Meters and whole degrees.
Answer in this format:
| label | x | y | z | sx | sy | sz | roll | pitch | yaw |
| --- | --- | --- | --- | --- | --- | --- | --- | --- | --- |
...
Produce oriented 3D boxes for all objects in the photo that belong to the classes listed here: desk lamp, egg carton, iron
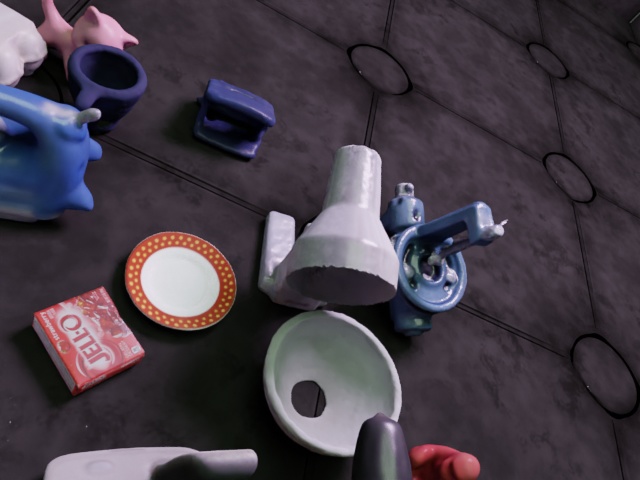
| label | x | y | z | sx | sy | sz | roll | pitch | yaw |
| --- | --- | --- | --- | --- | --- | --- | --- | --- | --- |
| desk lamp | 0.006 | 0.002 | 0.677 | 0.118 | 0.213 | 0.203 | 17 | 50 | -21 |
| egg carton | -0.420 | -0.247 | 0.694 | 0.150 | 0.069 | 0.107 | 30 | 46 | -10 |
| iron | -0.356 | -0.114 | 0.584 | 0.259 | 0.141 | 0.118 | 11 | 52 | -26 |

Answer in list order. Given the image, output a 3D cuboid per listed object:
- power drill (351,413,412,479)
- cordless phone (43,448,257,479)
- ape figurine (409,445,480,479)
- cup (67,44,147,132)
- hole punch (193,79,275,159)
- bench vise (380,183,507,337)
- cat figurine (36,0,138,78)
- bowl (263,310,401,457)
| label | x | y | z | sx | sy | sz | roll | pitch | yaw |
| --- | --- | --- | --- | --- | --- | --- | --- | --- | --- |
| power drill | 0.017 | 0.285 | 0.474 | 0.076 | 0.208 | 0.229 | 12 | 52 | -25 |
| cordless phone | -0.138 | 0.194 | 0.460 | 0.148 | 0.184 | 0.094 | 5 | 55 | -30 |
| ape figurine | 0.144 | 0.265 | 0.651 | 0.076 | 0.092 | 0.077 | -5 | 60 | -35 |
| cup | -0.276 | -0.172 | 0.712 | 0.092 | 0.094 | 0.118 | 26 | 47 | -13 |
| hole punch | -0.121 | -0.190 | 0.827 | 0.109 | 0.091 | 0.101 | 20 | 49 | -19 |
| bench vise | 0.139 | -0.003 | 0.761 | 0.122 | 0.219 | 0.207 | -10 | 63 | -37 |
| cat figurine | -0.309 | -0.266 | 0.746 | 0.128 | 0.117 | 0.067 | 34 | 46 | -6 |
| bowl | 0.004 | 0.169 | 0.647 | 0.168 | 0.074 | 0.167 | 17 | 50 | -21 |
